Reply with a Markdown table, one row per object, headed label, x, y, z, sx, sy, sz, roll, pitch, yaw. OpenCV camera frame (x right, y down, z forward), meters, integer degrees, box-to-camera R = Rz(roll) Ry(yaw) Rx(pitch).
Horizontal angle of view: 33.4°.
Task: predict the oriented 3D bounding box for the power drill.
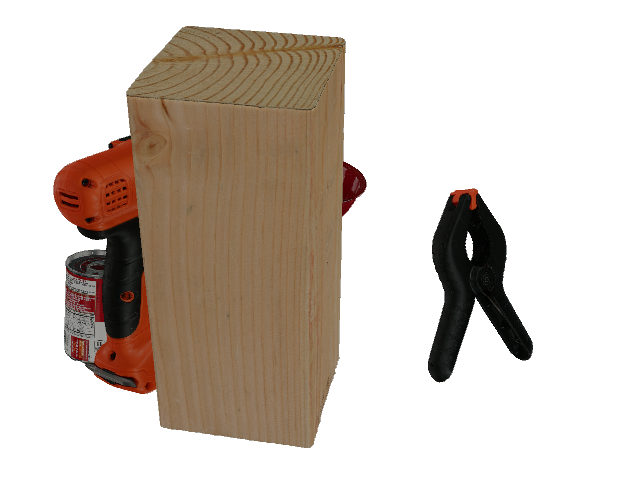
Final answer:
| label | x | y | z | sx | sy | sz | roll | pitch | yaw |
| --- | --- | --- | --- | --- | --- | --- | --- | --- | --- |
| power drill | -0.118 | 0.006 | 0.806 | 0.057 | 0.188 | 0.184 | 14 | 26 | 34 |

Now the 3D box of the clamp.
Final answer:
| label | x | y | z | sx | sy | sz | roll | pitch | yaw |
| --- | --- | --- | --- | --- | --- | --- | --- | --- | --- |
| clamp | 0.130 | 0.043 | 0.956 | 0.120 | 0.171 | 0.039 | -20 | 7 | -40 |

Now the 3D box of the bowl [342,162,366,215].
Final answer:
| label | x | y | z | sx | sy | sz | roll | pitch | yaw |
| --- | --- | --- | --- | --- | --- | --- | --- | --- | --- |
| bowl | -0.029 | -0.053 | 1.268 | 0.162 | 0.055 | 0.162 | 6 | 26 | -3 |

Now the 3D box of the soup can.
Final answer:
| label | x | y | z | sx | sy | sz | roll | pitch | yaw |
| --- | --- | --- | --- | --- | --- | --- | --- | --- | --- |
| soup can | -0.231 | 0.069 | 1.105 | 0.068 | 0.102 | 0.068 | 6 | 21 | -2 |

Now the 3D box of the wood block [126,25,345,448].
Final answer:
| label | x | y | z | sx | sy | sz | roll | pitch | yaw |
| --- | --- | --- | --- | --- | --- | --- | --- | --- | --- |
| wood block | -0.039 | 0.001 | 0.573 | 0.091 | 0.206 | 0.090 | 6 | 33 | 10 |
